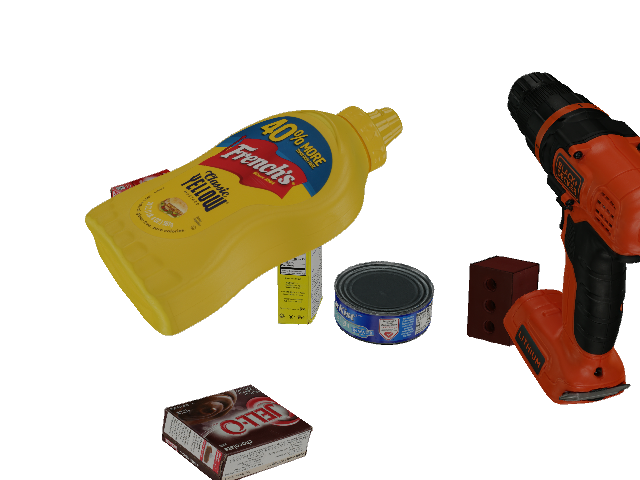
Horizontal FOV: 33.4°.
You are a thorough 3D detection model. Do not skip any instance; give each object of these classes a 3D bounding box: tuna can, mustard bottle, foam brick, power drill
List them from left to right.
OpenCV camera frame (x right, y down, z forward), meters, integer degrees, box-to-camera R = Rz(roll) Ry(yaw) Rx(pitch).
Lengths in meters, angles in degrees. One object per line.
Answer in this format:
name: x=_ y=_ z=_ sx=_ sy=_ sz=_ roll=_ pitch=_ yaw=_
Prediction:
mustard bottle: x=-0.033 y=-0.026 z=0.621 sx=0.191 sy=0.058 sz=0.096 roll=-31 pitch=45 yaw=-17
tuna can: x=0.054 y=0.053 z=0.920 sx=0.086 sy=0.034 sz=0.086 roll=1 pitch=29 yaw=-1
foam brick: x=0.182 y=0.060 z=1.066 sx=0.053 sy=0.078 sz=0.051 roll=11 pitch=18 yaw=40
power drill: x=0.165 y=0.000 z=0.711 sx=0.057 sy=0.188 sz=0.184 roll=-9 pitch=36 yaw=-10

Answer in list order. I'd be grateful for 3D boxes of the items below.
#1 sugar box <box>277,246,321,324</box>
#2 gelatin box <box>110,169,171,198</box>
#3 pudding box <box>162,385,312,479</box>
sugar box: x=-0.024 y=0.001 z=1.254 sx=0.048 sy=0.176 sz=0.093 roll=1 pitch=19 yaw=9
gelatin box: x=-0.150 y=-0.034 z=1.043 sx=0.089 sy=0.030 sz=0.073 roll=30 pitch=36 yaw=32
pudding box: x=-0.078 y=0.180 z=1.000 sx=0.090 sy=0.039 sz=0.113 roll=27 pitch=26 yaw=39
